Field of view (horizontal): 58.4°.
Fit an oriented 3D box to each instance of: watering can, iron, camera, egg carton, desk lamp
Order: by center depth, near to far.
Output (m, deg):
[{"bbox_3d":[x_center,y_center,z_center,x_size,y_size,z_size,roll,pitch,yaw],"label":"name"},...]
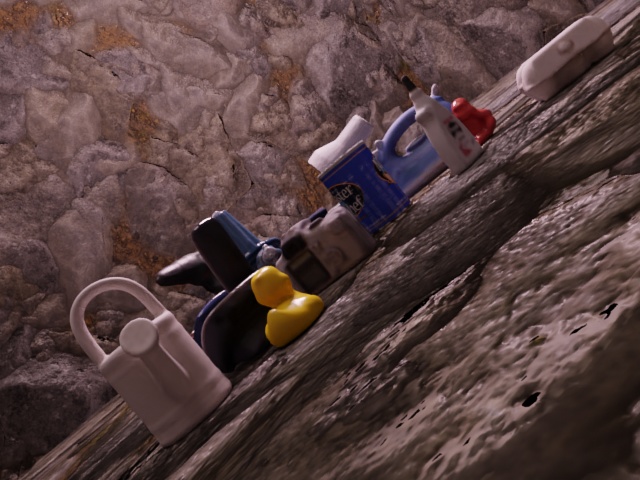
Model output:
[{"bbox_3d":[-0.194,0.123,0.642,0.172,0.194,0.101,-36,5,45],"label":"watering can"},{"bbox_3d":[0.008,0.003,0.878,0.143,0.101,0.137,-38,3,22],"label":"camera"},{"bbox_3d":[0.384,-0.286,0.908,0.150,0.069,0.107,-39,3,13],"label":"egg carton"},{"bbox_3d":[0.185,-0.184,1.125,0.258,0.141,0.118,-40,3,-8],"label":"iron"},{"bbox_3d":[0.107,-0.185,1.410,0.203,0.213,0.118,-39,3,8],"label":"desk lamp"}]

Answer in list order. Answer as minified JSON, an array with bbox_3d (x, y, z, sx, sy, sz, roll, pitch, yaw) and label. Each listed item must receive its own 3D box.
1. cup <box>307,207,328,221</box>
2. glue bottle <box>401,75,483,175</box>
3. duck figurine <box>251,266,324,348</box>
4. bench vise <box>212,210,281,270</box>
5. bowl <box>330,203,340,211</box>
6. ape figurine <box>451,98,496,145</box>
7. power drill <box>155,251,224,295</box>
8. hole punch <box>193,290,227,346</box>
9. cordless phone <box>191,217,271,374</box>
[{"bbox_3d":[-0.004,0.004,1.079,0.092,0.095,0.117,-40,3,-21],"label":"cup"},{"bbox_3d":[0.181,-0.186,0.893,0.037,0.173,0.078,-36,5,43],"label":"glue bottle"},{"bbox_3d":[-0.048,0.072,0.680,0.077,0.086,0.105,-38,3,14],"label":"duck figurine"},{"bbox_3d":[-0.118,0.015,1.095,0.122,0.220,0.207,-41,4,-35],"label":"bench vise"},{"bbox_3d":[0.076,-0.065,1.332,0.167,0.075,0.167,-39,3,3],"label":"bowl"},{"bbox_3d":[0.269,-0.214,1.030,0.077,0.092,0.076,-38,4,24],"label":"ape figurine"},{"bbox_3d":[-0.248,0.112,1.340,0.075,0.208,0.230,-37,4,33],"label":"power drill"},{"bbox_3d":[-0.186,0.156,1.048,0.101,0.091,0.109,-36,5,46],"label":"hole punch"},{"bbox_3d":[-0.130,0.069,0.764,0.094,0.185,0.148,-36,4,39],"label":"cordless phone"}]
